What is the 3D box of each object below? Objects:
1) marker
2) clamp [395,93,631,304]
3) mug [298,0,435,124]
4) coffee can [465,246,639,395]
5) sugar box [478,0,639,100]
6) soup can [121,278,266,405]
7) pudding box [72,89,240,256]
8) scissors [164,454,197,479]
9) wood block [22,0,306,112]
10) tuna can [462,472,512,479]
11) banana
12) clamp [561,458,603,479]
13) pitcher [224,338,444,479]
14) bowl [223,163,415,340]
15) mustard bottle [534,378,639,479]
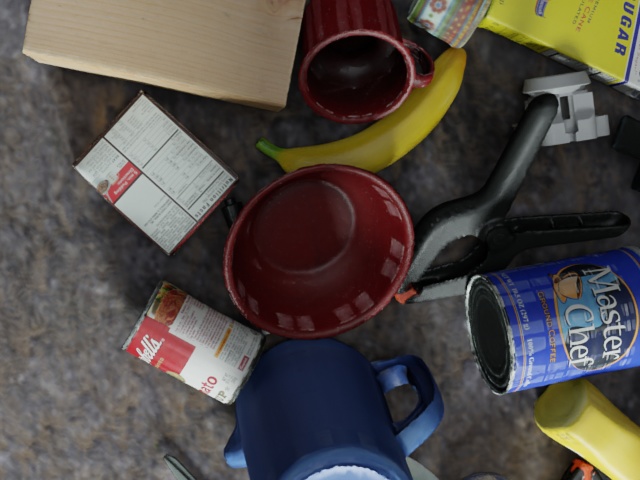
[{"bbox_3d":[-0.059,0.022,0.917,0.020,0.020,0.121,-19,95,-4],"label":"marker"},{"bbox_3d":[0.145,-0.020,0.898,0.210,0.036,0.164,-29,124,6],"label":"clamp"},{"bbox_3d":[0.038,-0.154,0.870,0.117,0.081,0.093,8,134,-13],"label":"mug"},{"bbox_3d":[0.205,0.067,0.894,0.140,0.103,0.103,-10,95,-11],"label":"coffee can"},{"bbox_3d":[0.232,-0.193,0.915,0.176,0.048,0.093,22,90,-5],"label":"sugar box"},{"bbox_3d":[-0.105,0.085,0.893,0.102,0.068,0.068,30,91,-7],"label":"soup can"},{"bbox_3d":[-0.137,-0.056,0.896,0.113,0.039,0.090,43,89,-8],"label":"pudding box"},{"bbox_3d":[-0.052,0.259,0.936,0.096,0.016,0.202,-24,96,-5],"label":"scissors"},{"bbox_3d":[-0.123,-0.170,0.863,0.206,0.090,0.091,11,93,-6],"label":"wood block"},{"bbox_3d":[0.150,0.252,0.944,0.086,0.034,0.086,0,94,-5],"label":"tuna can"},{"bbox_3d":[0.047,-0.096,0.909,0.197,0.037,0.069,-26,97,-3],"label":"banana"},{"bbox_3d":[0.245,0.285,0.952,0.120,0.039,0.171,8,93,-9],"label":"clamp"},{"bbox_3d":[0.013,0.163,0.820,0.145,0.243,0.149,19,98,-9],"label":"pitcher"},{"bbox_3d":[-0.006,0.001,0.886,0.162,0.055,0.162,-7,119,-13],"label":"bowl"},{"bbox_3d":[0.277,0.194,0.919,0.191,0.096,0.058,38,89,-6],"label":"mustard bottle"}]
